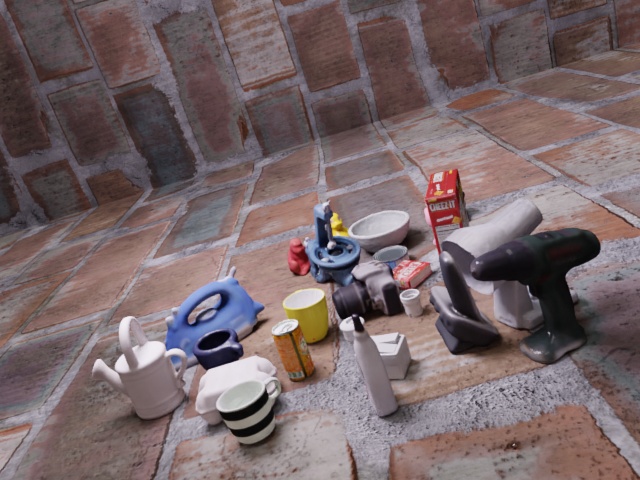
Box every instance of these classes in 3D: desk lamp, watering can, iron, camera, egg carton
[{"bbox_3d":[0.332,0.046,1.014,0.203,0.214,0.117,-25,21,-18],"label":"desk lamp"},{"bbox_3d":[-0.347,0.241,1.100,0.173,0.194,0.100,-24,21,-17],"label":"watering can"},{"bbox_3d":[-0.259,0.173,1.279,0.259,0.142,0.118,-31,24,-33],"label":"iron"},{"bbox_3d":[0.090,0.105,1.227,0.137,0.101,0.143,-20,20,-7],"label":"camera"},{"bbox_3d":[-0.149,0.271,1.039,0.150,0.069,0.107,-18,20,0],"label":"egg carton"}]

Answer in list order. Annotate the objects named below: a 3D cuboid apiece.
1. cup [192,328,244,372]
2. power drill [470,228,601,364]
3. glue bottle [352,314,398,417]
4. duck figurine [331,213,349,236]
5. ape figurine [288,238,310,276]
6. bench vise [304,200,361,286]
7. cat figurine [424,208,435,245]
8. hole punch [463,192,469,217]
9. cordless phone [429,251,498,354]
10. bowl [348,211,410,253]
[{"bbox_3d":[-0.183,0.235,1.123,0.117,0.095,0.092,-1,26,38],"label":"cup"},{"bbox_3d":[0.351,0.083,0.910,0.230,0.209,0.075,-24,21,-18],"label":"power drill"},{"bbox_3d":[0.078,0.191,0.908,0.037,0.173,0.078,-21,21,-8],"label":"glue bottle"},{"bbox_3d":[0.043,-0.038,1.657,0.077,0.086,0.104,-24,21,-15],"label":"duck figurine"},{"bbox_3d":[-0.058,0.040,1.530,0.078,0.092,0.076,-26,22,-22],"label":"ape figurine"},{"bbox_3d":[0.005,0.010,1.369,0.206,0.220,0.122,3,28,43],"label":"bench vise"},{"bbox_3d":[0.300,-0.040,1.404,0.067,0.118,0.127,-17,20,1],"label":"cat figurine"},{"bbox_3d":[0.339,-0.094,1.551,0.108,0.091,0.101,-15,20,6],"label":"hole punch"},{"bbox_3d":[0.240,0.090,1.016,0.094,0.185,0.147,-19,20,-3],"label":"cordless phone"},{"bbox_3d":[0.163,-0.013,1.510,0.167,0.075,0.167,-15,20,6],"label":"bowl"}]
